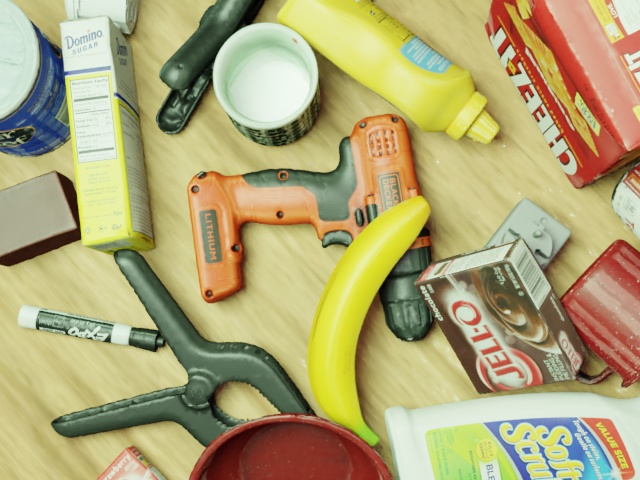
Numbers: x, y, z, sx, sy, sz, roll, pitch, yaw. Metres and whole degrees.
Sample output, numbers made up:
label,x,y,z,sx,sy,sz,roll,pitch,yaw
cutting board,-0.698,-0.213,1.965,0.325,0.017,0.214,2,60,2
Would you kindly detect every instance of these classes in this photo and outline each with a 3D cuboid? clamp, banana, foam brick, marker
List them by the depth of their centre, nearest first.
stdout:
label,x,y,z,sx,sy,sz,roll,pitch,yaw
banana,0.030,0.057,0.817,0.069,0.037,0.198,11,97,-18
clamp,-0.104,0.123,0.853,0.210,0.036,0.165,29,103,-4
clamp,-0.084,-0.162,0.865,0.039,0.120,0.171,37,65,-6
foam brick,-0.235,-0.017,0.871,0.078,0.051,0.053,-20,83,0
marker,-0.187,0.073,0.877,0.121,0.020,0.020,10,85,3

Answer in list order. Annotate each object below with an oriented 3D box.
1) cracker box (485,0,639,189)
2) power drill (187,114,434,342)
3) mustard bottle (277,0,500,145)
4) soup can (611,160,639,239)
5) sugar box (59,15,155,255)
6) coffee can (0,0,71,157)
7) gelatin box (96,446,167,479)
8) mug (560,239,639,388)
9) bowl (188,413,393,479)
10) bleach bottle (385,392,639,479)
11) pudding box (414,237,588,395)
label,x,y,z,sx,sy,sz,roll,pitch,yaw
cracker box,0.191,-0.132,0.781,0.072,0.213,0.164,-27,84,1
power drill,-0.006,0.001,0.858,0.187,0.057,0.184,-9,88,0
mustard bottle,0.061,-0.139,0.846,0.191,0.096,0.058,37,112,2
soup can,0.276,-0.012,0.804,0.068,0.068,0.102,-32,50,-1
sugar box,-0.170,-0.080,0.853,0.048,0.093,0.176,-10,84,1
coffee can,-0.251,-0.126,0.836,0.103,0.140,0.103,0,85,2
gelatin box,-0.158,0.223,0.857,0.073,0.030,0.089,44,88,5
mug,0.229,0.062,0.831,0.081,0.093,0.117,43,117,10
bowl,-0.020,0.192,0.824,0.162,0.055,0.162,1,112,2
bleach bottle,0.183,0.158,0.832,0.251,0.068,0.102,-11,86,-1
pudding box,0.138,0.060,0.815,0.090,0.039,0.113,-18,107,41
